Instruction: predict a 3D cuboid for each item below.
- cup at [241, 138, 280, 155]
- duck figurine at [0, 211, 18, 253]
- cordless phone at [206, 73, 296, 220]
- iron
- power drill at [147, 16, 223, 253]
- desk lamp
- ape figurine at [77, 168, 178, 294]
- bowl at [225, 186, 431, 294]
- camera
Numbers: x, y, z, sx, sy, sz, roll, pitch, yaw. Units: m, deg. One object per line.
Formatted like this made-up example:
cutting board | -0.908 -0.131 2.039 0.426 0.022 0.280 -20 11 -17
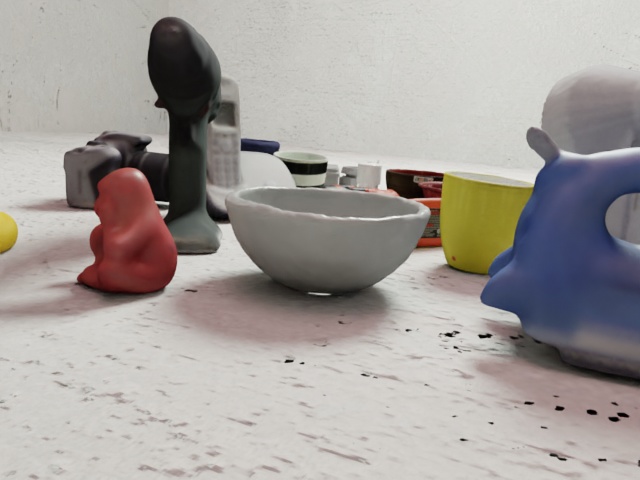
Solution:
cup | -0.128 -0.128 0.998 0.118 0.095 0.091 -4 14 -32
duck figurine | -0.315 -0.035 0.511 0.078 0.086 0.104 -2 13 -26
cordless phone | -0.100 -0.123 0.763 0.148 0.185 0.093 -7 16 -42
iron | 0.238 0.010 0.352 0.257 0.141 0.119 8 12 17
power drill | -0.133 -0.097 0.571 0.076 0.208 0.229 2 12 -8
desk lamp | 0.303 -0.058 0.521 0.118 0.213 0.202 -2 13 -26
ape figurine | -0.145 -0.008 0.425 0.076 0.092 0.077 2 12 -8
bowl | 0.004 0.002 0.473 0.167 0.075 0.167 4 12 -1
camera | -0.258 -0.098 0.797 0.136 0.101 0.143 6 12 11
